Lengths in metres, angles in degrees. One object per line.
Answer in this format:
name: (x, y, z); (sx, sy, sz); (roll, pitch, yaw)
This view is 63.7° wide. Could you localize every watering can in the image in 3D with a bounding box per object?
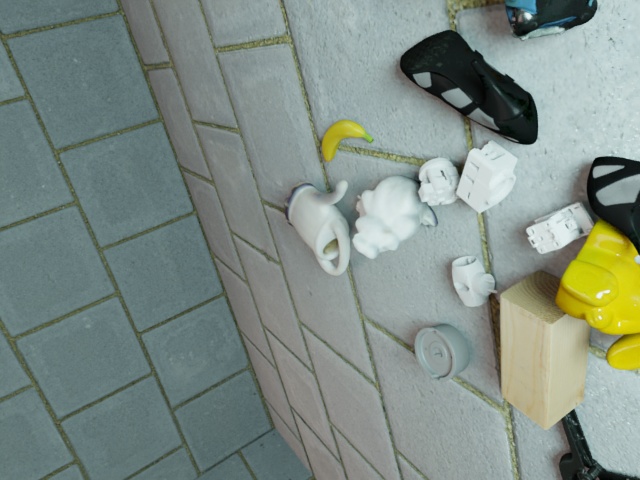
watering can: (0.004, -0.062, 1.231); (0.228, 0.105, 0.339); (48, 153, 34)

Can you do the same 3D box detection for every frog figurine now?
frog figurine: (0.118, -0.045, 0.930); (0.139, 0.161, 0.119); (45, 148, 37)
